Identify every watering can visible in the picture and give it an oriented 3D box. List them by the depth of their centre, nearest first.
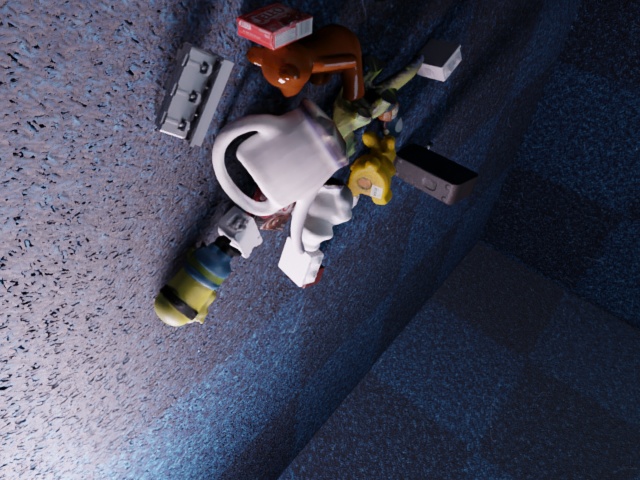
[{"bbox_3d":[-0.044,-0.114,0.939,0.224,0.106,0.341,-34,138,5],"label":"watering can"}]

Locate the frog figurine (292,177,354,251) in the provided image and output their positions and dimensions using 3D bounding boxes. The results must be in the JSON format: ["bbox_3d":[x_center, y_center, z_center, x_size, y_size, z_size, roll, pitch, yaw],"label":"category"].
[{"bbox_3d":[0.003,-0.057,1.130,0.124,0.137,0.157,-75,168,-72],"label":"frog figurine"}]

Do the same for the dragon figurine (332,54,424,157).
[{"bbox_3d":[0.080,-0.262,1.130,0.416,0.123,0.237,-35,165,-39],"label":"dragon figurine"}]
